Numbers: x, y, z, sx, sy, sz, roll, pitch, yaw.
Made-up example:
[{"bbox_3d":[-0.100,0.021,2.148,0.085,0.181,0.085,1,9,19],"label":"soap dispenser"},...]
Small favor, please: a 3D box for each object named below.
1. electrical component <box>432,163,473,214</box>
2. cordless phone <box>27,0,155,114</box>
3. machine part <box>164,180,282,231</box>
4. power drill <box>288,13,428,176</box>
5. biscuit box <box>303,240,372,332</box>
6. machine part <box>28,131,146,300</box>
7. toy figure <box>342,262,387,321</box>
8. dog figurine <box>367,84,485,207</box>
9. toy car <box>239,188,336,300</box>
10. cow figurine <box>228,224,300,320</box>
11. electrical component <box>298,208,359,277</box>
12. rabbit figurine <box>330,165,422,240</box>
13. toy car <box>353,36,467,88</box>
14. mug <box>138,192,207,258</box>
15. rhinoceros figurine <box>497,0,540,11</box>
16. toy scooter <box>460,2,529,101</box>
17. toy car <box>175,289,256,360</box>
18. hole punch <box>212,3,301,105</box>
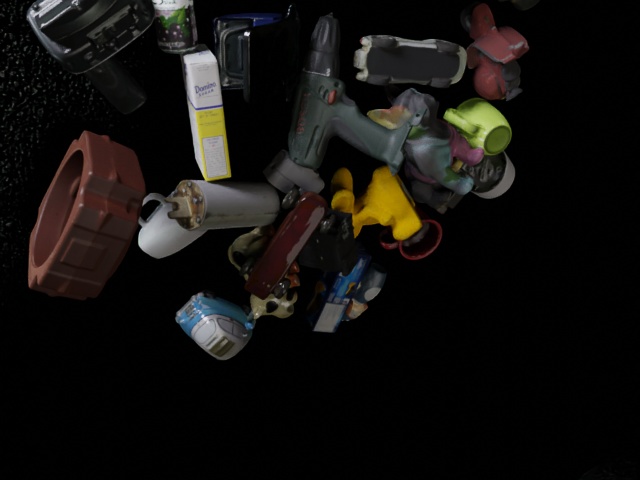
[{"bbox_3d":[0.252,-0.102,1.043,0.045,0.078,0.102,22,120,-36],"label":"electrical component"},{"bbox_3d":[-0.269,-0.258,0.715,0.146,0.089,0.184,-35,141,1],"label":"cordless phone"},{"bbox_3d":[-0.146,-0.057,0.859,0.243,0.079,0.079,-8,131,-52],"label":"machine part"},{"bbox_3d":[0.056,-0.203,0.827,0.207,0.086,0.231,21,107,1],"label":"power drill"},{"bbox_3d":[0.033,0.093,1.094,0.059,0.063,0.202,9,118,-28],"label":"biscuit box"},{"bbox_3d":[-0.327,-0.033,0.754,0.087,0.202,0.201,21,112,-38],"label":"machine part"},{"bbox_3d":[0.083,0.118,1.139,0.064,0.058,0.154,25,113,-15],"label":"toy figure"},{"bbox_3d":[0.169,-0.170,0.943,0.219,0.191,0.108,37,67,-13],"label":"dog figurine"},{"bbox_3d":[-0.056,0.008,0.894,0.089,0.053,0.202,31,102,-11],"label":"toy car"},{"bbox_3d":[-0.103,0.072,0.999,0.127,0.085,0.194,-21,123,14],"label":"cow figurine"},{"bbox_3d":[-0.002,-0.003,0.972,0.058,0.134,0.114,-48,139,-39],"label":"electrical component"},{"bbox_3d":[0.079,-0.052,0.985,0.173,0.122,0.162,-29,130,22],"label":"rabbit figurine"},{"bbox_3d":[0.148,-0.291,0.880,0.202,0.056,0.073,-3,120,-19],"label":"toy car"},{"bbox_3d":[-0.253,-0.023,0.875,0.107,0.081,0.109,-39,134,18],"label":"mug"},{"bbox_3d":[0.338,-0.457,0.836,0.112,0.073,0.190,-6,125,-19],"label":"rhinoceros figurine"},{"bbox_3d":[0.297,-0.298,0.890,0.075,0.135,0.183,-34,131,-1],"label":"toy scooter"},{"bbox_3d":[-0.190,0.171,1.025,0.109,0.103,0.161,-43,131,7],"label":"toy car"},{"bbox_3d":[-0.093,-0.268,0.781,0.116,0.092,0.142,-31,135,-41],"label":"hole punch"}]
